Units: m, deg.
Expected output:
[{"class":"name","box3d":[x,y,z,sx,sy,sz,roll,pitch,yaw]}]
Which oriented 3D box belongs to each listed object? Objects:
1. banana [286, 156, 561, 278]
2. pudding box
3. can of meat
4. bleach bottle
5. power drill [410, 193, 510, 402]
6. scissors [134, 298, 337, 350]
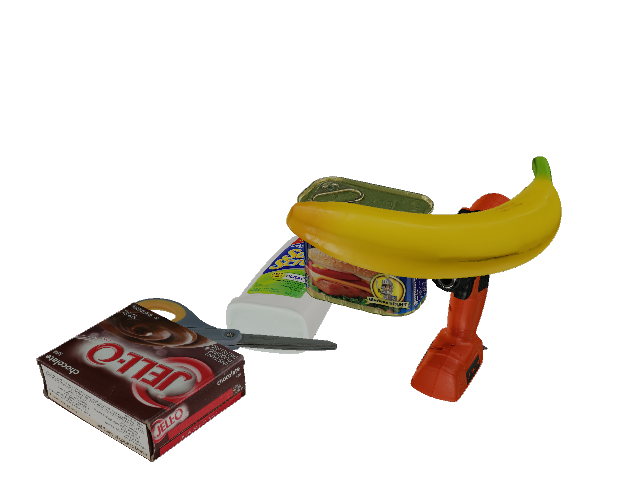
[{"class":"banana","box3d":[0.076,-0.007,0.625,0.197,0.037,0.070,-10,44,-32]},{"class":"pudding box","box3d":[-0.121,0.093,0.723,0.114,0.039,0.089,19,34,35]},{"class":"can of meat","box3d":[0.034,0.006,0.827,0.102,0.084,0.057,14,35,24]},{"class":"bleach bottle","box3d":[-0.023,0.037,1.290,0.103,0.068,0.250,6,32,16]},{"class":"power drill","box3d":[0.138,0.061,1.045,0.057,0.188,0.184,20,29,18]},{"class":"scissors","box3d":[-0.093,0.080,0.979,0.201,0.016,0.096,-5,33,-11]}]
